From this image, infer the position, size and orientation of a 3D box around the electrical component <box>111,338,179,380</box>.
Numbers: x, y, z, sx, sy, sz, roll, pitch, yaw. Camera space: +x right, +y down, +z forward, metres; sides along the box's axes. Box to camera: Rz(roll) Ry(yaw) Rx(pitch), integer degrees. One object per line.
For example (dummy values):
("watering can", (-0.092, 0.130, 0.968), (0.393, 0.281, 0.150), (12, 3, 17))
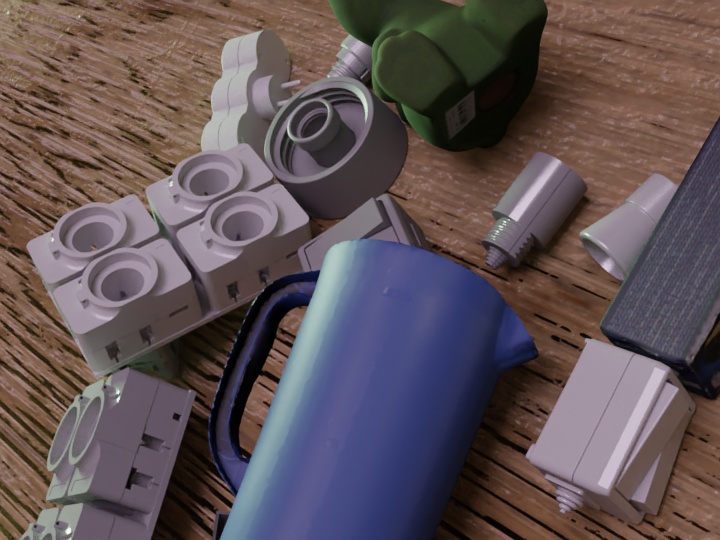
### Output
("electrical component", (-0.175, 0.037, 0.850), (0.050, 0.055, 0.089), (-10, 56, 4))

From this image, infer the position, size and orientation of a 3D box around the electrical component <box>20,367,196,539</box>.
("electrical component", (-0.189, 0.169, 0.756), (0.105, 0.060, 0.186), (-24, 46, 55))

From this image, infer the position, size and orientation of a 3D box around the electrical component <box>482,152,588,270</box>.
("electrical component", (0.112, -0.034, 0.725), (0.043, 0.043, 0.081), (33, 83, 41))

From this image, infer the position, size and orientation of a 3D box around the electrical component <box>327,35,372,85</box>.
("electrical component", (-0.001, -0.172, 0.884), (0.078, 0.040, 0.040), (-47, 48, 0))

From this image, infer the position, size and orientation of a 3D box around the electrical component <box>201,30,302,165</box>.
("electrical component", (-0.082, -0.144, 0.911), (0.074, 0.052, 0.138), (-8, 59, 30))

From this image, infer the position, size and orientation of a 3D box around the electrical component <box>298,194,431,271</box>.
("electrical component", (0.000, 0.000, 0.765), (0.096, 0.061, 0.061), (-32, 50, 13))

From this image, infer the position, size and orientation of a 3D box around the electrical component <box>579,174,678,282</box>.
("electrical component", (0.178, -0.029, 0.681), (0.065, 0.044, 0.044), (-43, 48, -3))

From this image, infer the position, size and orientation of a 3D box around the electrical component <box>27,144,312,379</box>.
("electrical component", (-0.140, -0.015, 0.808), (0.186, 0.060, 0.105), (-27, 53, -17))

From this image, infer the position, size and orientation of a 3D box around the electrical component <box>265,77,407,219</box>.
("electrical component", (-0.024, -0.101, 0.842), (0.108, 0.060, 0.108), (-16, 55, 25))

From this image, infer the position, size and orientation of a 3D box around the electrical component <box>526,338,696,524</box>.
("electrical component", (0.144, 0.099, 0.610), (0.061, 0.062, 0.096), (20, 75, 39))
